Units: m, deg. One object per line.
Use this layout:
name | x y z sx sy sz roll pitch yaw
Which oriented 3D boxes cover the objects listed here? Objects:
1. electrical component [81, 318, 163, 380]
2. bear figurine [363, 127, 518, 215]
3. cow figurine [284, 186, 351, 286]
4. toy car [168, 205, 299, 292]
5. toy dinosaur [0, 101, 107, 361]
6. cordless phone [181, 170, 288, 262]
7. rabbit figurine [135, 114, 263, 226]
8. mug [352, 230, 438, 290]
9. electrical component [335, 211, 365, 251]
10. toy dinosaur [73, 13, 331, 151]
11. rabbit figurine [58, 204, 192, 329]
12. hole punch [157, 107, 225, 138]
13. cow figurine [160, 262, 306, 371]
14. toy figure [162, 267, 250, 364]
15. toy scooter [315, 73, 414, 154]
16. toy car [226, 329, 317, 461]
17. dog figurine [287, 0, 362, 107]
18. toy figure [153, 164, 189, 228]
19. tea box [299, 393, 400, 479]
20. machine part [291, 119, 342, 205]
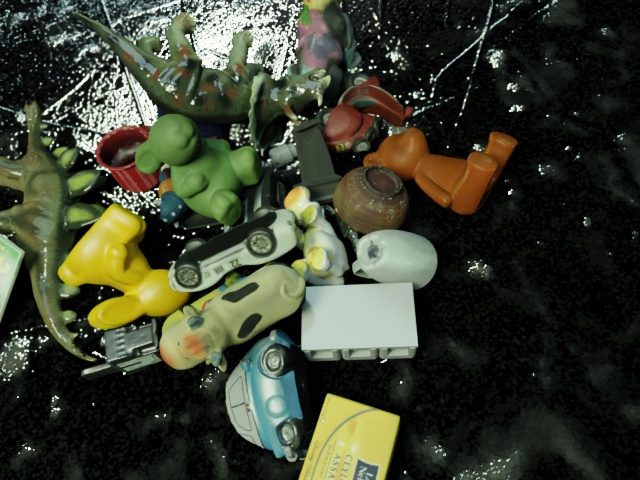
electrical component | -0.271 0.157 0.755 0.119 0.074 0.048 -17 61 2
bear figurine | 0.175 -0.127 0.822 0.196 0.131 0.120 36 47 19
cow figurine | 0.000 -0.004 0.800 0.068 0.098 0.167 -35 48 27
toy car | -0.121 0.014 0.738 0.202 0.056 0.073 -24 29 15
toy dinosaur | -0.438 -0.026 0.864 0.199 0.105 0.471 -11 71 -3
cordless phone | -0.142 -0.026 0.844 0.184 0.088 0.146 -12 58 14
rabbit figurine | -0.181 -0.122 0.759 0.159 0.170 0.121 22 72 29
mug | 0.091 0.025 0.748 0.110 0.107 0.081 -16 67 36
electrical component | 0.063 -0.024 0.810 0.078 0.045 0.102 -10 56 -25
toy dinosaur | -0.194 -0.252 0.879 0.405 0.131 0.192 4 62 -14
rabbit figurine | -0.270 0.054 0.774 0.173 0.122 0.162 38 60 -17
hole punch | -0.229 -0.207 0.944 0.116 0.092 0.142 -11 57 -2
cow figurine | -0.102 0.095 0.659 0.195 0.127 0.085 -29 92 -21
toy figure | -0.135 0.100 0.756 0.180 0.089 0.082 -29 58 -10
toy scooter | 0.078 -0.206 0.908 0.135 0.075 0.184 24 62 19
toy car | -0.066 0.202 0.688 0.103 0.109 0.161 -15 70 9
dog figurine | -0.003 -0.362 0.922 0.109 0.219 0.191 15 64 19
toy figure | -0.235 -0.084 0.869 0.058 0.064 0.155 -50 33 25
tea box | 0.029 0.284 0.644 0.098 0.068 0.169 12 62 15
machine part | -0.010 -0.120 0.853 0.084 0.039 0.138 -8 105 9
